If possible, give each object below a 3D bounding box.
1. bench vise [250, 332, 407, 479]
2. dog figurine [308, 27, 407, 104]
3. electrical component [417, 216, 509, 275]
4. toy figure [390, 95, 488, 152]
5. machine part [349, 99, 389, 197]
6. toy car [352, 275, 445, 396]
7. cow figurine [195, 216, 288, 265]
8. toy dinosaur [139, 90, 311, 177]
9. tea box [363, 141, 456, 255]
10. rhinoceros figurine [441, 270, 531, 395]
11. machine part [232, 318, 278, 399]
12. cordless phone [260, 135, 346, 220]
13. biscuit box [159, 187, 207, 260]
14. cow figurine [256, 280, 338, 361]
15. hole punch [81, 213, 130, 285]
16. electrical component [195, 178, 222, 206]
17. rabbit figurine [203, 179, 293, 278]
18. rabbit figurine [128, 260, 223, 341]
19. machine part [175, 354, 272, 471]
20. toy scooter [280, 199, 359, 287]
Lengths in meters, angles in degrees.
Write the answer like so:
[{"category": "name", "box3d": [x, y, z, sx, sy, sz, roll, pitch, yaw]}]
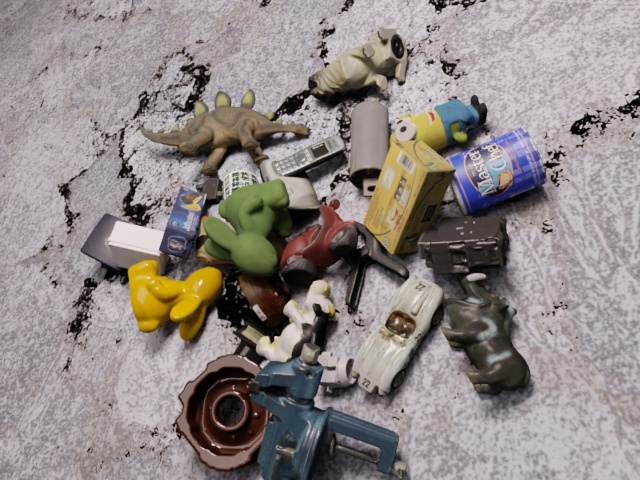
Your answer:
[{"category": "bench vise", "box3d": [0.014, 0.268, 0.777, 0.241, 0.129, 0.223, 17, 89, 11]}, {"category": "dog figurine", "box3d": [0.080, -0.378, 1.174, 0.191, 0.121, 0.172, 0, 26, 46]}, {"category": "electrical component", "box3d": [0.225, 0.006, 0.847, 0.134, 0.058, 0.115, -4, 19, 23]}, {"category": "toy figure", "box3d": [0.218, -0.202, 0.998, 0.180, 0.089, 0.082, -19, 19, 5]}, {"category": "machine part", "box3d": [0.097, -0.185, 1.050, 0.079, 0.079, 0.243, -9, 59, 22]}, {"category": "toy car", "box3d": [0.124, 0.149, 0.846, 0.074, 0.056, 0.201, 26, 75, 36]}, {"category": "cow figurine", "box3d": [-0.153, 0.015, 1.049, 0.195, 0.085, 0.127, -1, 53, 18]}, {"category": "toy dinosaur", "box3d": [-0.244, -0.250, 1.252, 0.472, 0.104, 0.198, -1, 53, 16]}, {"category": "tea box", "box3d": [0.145, -0.070, 0.900, 0.068, 0.169, 0.098, -9, 44, -31]}, {"category": "rhinoceros figurine", "box3d": [0.239, 0.130, 0.789, 0.112, 0.073, 0.190, -25, 53, 13]}, {"category": "machine part", "box3d": [-0.139, 0.211, 0.957, 0.084, 0.039, 0.139, 23, 72, 27]}, {"category": "cordless phone", "box3d": [-0.019, -0.126, 1.073, 0.184, 0.088, 0.147, -27, 53, 5]}, {"category": "biscuit box", "box3d": [-0.279, -0.039, 1.100, 0.203, 0.059, 0.062, -102, 33, -62]}, {"category": "cow figurine", "box3d": [-0.021, 0.151, 0.912, 0.098, 0.068, 0.167, 34, 83, 32]}, {"category": "hole punch", "box3d": [-0.455, 0.012, 1.207, 0.116, 0.092, 0.142, 16, 66, 29]}, {"category": "electrical component", "box3d": [-0.244, -0.111, 1.213, 0.094, 0.021, 0.063, -9, 57, 23]}, {"category": "rabbit figurine", "box3d": [-0.121, -0.013, 0.927, 0.159, 0.121, 0.170, 1, 49, -9]}, {"category": "rabbit figurine", "box3d": [-0.273, 0.106, 1.042, 0.173, 0.121, 0.162, -15, 46, -5]}, {"category": "machine part", "box3d": [-0.143, 0.279, 0.877, 0.179, 0.056, 0.179, -3, 69, 7]}, {"category": "toy scooter", "box3d": [-0.002, -0.003, 0.976, 0.184, 0.075, 0.135, -34, 39, 34]}]
